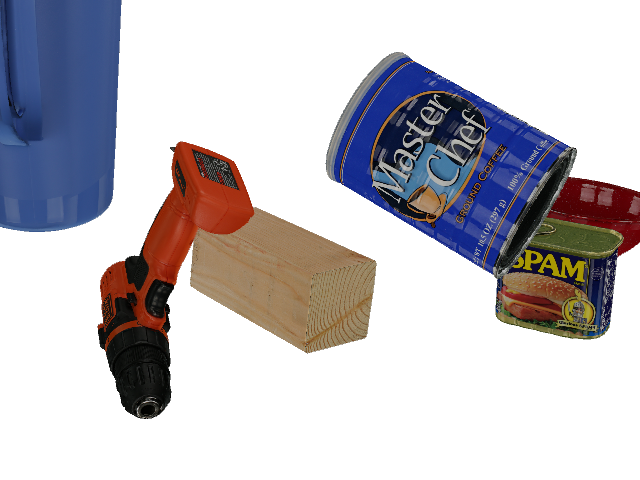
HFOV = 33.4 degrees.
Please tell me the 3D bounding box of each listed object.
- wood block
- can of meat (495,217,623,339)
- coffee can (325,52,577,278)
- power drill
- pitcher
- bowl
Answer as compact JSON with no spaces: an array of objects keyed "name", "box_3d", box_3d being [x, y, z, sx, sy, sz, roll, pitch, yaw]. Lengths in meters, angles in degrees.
[{"name":"wood block","box_3d":[-0.045,0.038,1.167,0.090,0.090,0.206,-10,24,-41]},{"name":"can of meat","box_3d":[0.200,0.031,0.908,0.102,0.084,0.057,13,26,29]},{"name":"coffee can","box_3d":[0.089,-0.053,0.738,0.140,0.103,0.102,32,10,16]},{"name":"power drill","box_3d":[-0.123,0.028,0.868,0.057,0.188,0.184,20,25,-29]},{"name":"pitcher","box_3d":[-0.208,-0.129,0.765,0.148,0.243,0.145,-21,36,-41]},{"name":"bowl","box_3d":[0.270,-0.021,1.106,0.162,0.055,0.162,5,18,-2]}]
